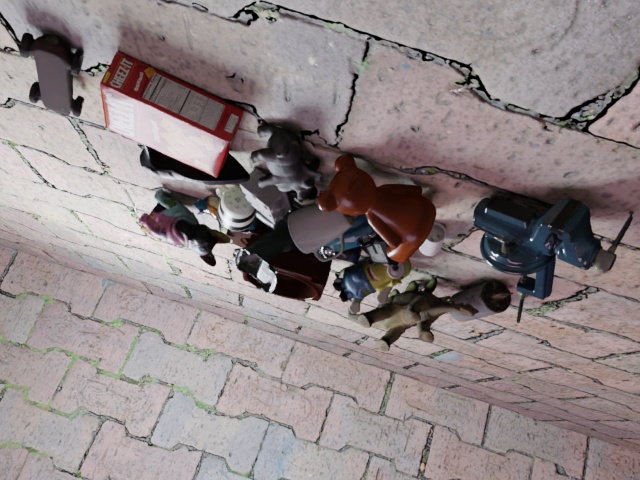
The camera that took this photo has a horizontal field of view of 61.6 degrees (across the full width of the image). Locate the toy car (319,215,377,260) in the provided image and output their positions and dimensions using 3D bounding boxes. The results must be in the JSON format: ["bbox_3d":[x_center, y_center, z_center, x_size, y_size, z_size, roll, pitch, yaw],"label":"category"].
[{"bbox_3d":[0.044,-0.036,1.049,0.162,0.109,0.102,-16,125,44],"label":"toy car"}]

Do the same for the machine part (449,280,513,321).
[{"bbox_3d":[0.377,0.148,1.284,0.079,0.079,0.243,21,162,-7],"label":"machine part"}]

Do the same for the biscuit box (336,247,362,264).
[{"bbox_3d":[-0.003,-0.004,1.236,0.203,0.059,0.062,14,161,12],"label":"biscuit box"}]

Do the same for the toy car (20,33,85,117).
[{"bbox_3d":[-0.445,-0.274,0.904,0.089,0.053,0.202,13,159,-17],"label":"toy car"}]

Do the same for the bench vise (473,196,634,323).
[{"bbox_3d":[0.356,0.025,0.868,0.224,0.129,0.240,16,145,30],"label":"bench vise"}]

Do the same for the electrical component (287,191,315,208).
[{"bbox_3d":[-0.039,-0.083,1.074,0.078,0.045,0.102,16,161,3],"label":"electrical component"}]

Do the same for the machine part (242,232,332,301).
[{"bbox_3d":[-0.080,0.070,1.263,0.201,0.087,0.201,17,158,1],"label":"machine part"}]

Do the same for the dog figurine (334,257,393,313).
[{"bbox_3d":[0.119,0.087,1.373,0.172,0.121,0.190,-19,-170,8],"label":"dog figurine"}]

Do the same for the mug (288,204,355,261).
[{"bbox_3d":[0.011,-0.020,0.976,0.107,0.109,0.081,-25,177,24],"label":"mug"}]

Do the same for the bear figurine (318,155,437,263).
[{"bbox_3d":[0.094,-0.053,0.926,0.196,0.120,0.132,21,165,-2],"label":"bear figurine"}]

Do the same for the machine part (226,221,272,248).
[{"bbox_3d":[-0.155,-0.008,1.373,0.179,0.056,0.179,16,160,6],"label":"machine part"}]

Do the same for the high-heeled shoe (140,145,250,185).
[{"bbox_3d":[-0.250,-0.137,1.071,0.249,0.086,0.145,21,164,6],"label":"high-heeled shoe"}]

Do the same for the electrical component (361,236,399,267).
[{"bbox_3d":[0.123,0.001,1.143,0.075,0.048,0.119,-2,129,40],"label":"electrical component"}]

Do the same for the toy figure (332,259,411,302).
[{"bbox_3d":[0.121,0.080,1.235,0.082,0.180,0.089,58,-163,-6],"label":"toy figure"}]

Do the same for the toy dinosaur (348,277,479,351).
[{"bbox_3d":[0.197,0.184,1.349,0.472,0.198,0.105,-13,105,48],"label":"toy dinosaur"}]

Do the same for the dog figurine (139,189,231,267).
[{"bbox_3d":[-0.340,-0.019,1.362,0.219,0.108,0.191,33,164,-5],"label":"dog figurine"}]

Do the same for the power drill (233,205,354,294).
[{"bbox_3d":[-0.062,0.015,1.116,0.232,0.207,0.086,37,144,8],"label":"power drill"}]

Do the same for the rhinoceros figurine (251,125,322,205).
[{"bbox_3d":[-0.051,-0.128,0.935,0.112,0.073,0.190,2,156,13],"label":"rhinoceros figurine"}]

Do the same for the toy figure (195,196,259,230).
[{"bbox_3d":[-0.215,-0.069,1.248,0.154,0.057,0.064,19,-159,1],"label":"toy figure"}]
